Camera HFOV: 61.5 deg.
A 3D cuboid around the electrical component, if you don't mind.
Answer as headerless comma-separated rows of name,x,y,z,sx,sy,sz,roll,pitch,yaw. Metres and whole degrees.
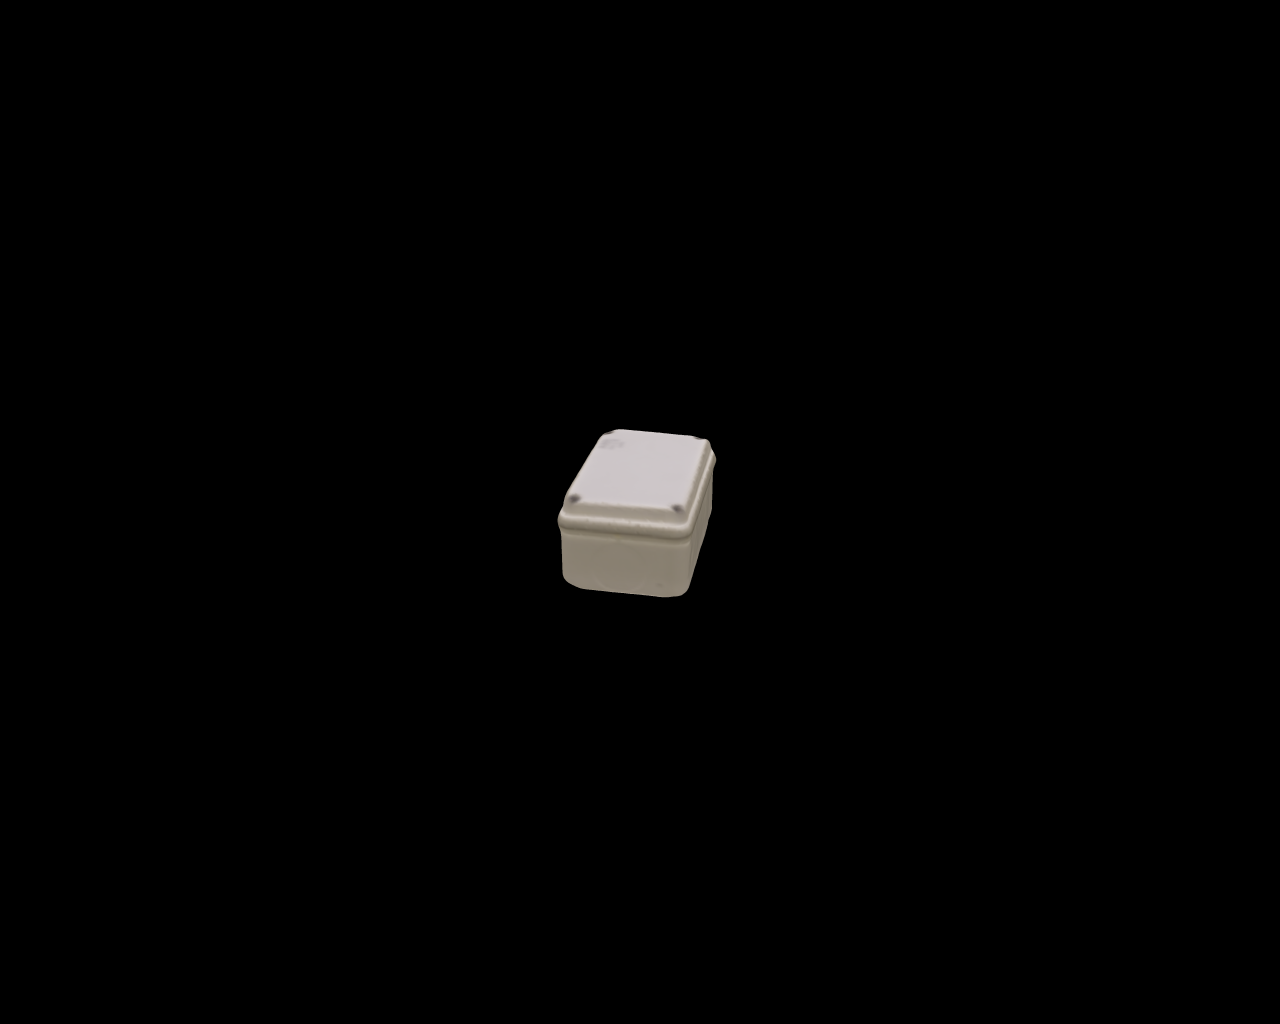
electrical component,0.001,-0.003,0.650,0.078,0.057,0.113,5,29,10
